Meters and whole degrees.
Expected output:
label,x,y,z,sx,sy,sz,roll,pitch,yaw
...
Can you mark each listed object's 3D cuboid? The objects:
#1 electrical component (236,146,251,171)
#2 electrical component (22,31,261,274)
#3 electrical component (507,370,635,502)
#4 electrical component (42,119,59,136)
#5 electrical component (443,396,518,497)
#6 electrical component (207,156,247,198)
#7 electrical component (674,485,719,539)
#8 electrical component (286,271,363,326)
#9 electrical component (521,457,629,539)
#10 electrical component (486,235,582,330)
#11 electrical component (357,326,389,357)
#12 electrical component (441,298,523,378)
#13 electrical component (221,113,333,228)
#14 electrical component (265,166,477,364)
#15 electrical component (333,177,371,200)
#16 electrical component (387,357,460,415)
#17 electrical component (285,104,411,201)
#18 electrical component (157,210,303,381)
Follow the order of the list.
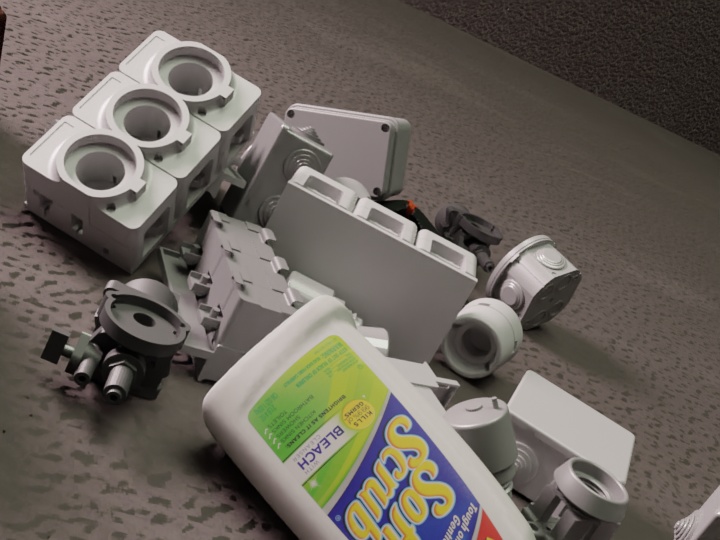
label,x,y,z,sx,sy,sz,roll,pitch,yaw
electrical component,-0.073,-0.083,0.968,0.065,0.044,0.044,39,22,14
electrical component,-0.146,-0.086,0.732,0.089,0.061,0.150,31,56,7
electrical component,0.133,0.122,0.729,0.100,0.048,0.100,32,20,9
electrical component,-0.199,-0.081,0.795,0.064,0.042,0.081,5,30,-42
electrical component,0.075,0.113,0.646,0.040,0.078,0.040,-13,15,4
electrical component,-0.130,-0.103,0.864,0.079,0.063,0.121,22,6,-16
electrical component,0.232,0.183,0.642,0.100,0.099,0.048,32,33,10
electrical component,-0.027,0.032,0.747,0.078,0.040,0.040,27,20,-5
electrical component,0.131,0.148,0.652,0.066,0.055,0.048,14,25,-36
electrical component,0.160,0.012,0.992,0.080,0.080,0.051,3,38,-51
electrical component,-0.019,0.051,0.712,0.065,0.044,0.044,17,22,-16
electrical component,0.094,0.054,0.837,0.055,0.055,0.047,34,24,14
electrical component,-0.067,-0.072,0.862,0.048,0.099,0.099,27,7,-17
electrical component,0.000,0.000,0.789,0.150,0.089,0.061,28,20,-3
electrical component,-0.003,-0.033,0.856,0.079,0.043,0.077,26,26,-1
electrical component,0.028,0.089,0.679,0.081,0.042,0.063,14,26,-35
electrical component,-0.015,-0.112,1.018,0.113,0.078,0.057,11,11,18
electrical component,-0.080,0.016,0.683,0.079,0.063,0.121,19,22,-26
